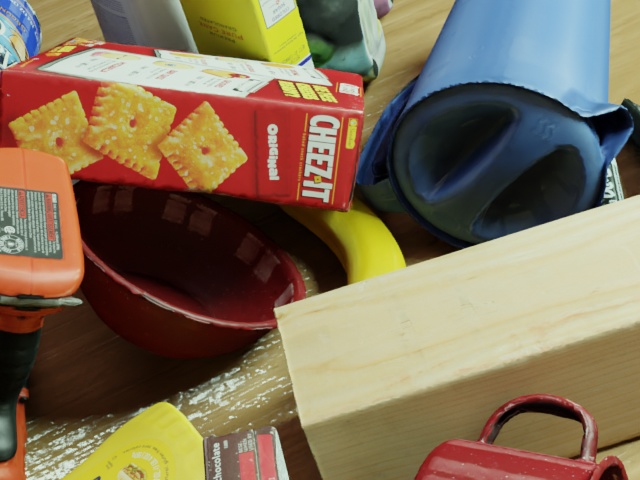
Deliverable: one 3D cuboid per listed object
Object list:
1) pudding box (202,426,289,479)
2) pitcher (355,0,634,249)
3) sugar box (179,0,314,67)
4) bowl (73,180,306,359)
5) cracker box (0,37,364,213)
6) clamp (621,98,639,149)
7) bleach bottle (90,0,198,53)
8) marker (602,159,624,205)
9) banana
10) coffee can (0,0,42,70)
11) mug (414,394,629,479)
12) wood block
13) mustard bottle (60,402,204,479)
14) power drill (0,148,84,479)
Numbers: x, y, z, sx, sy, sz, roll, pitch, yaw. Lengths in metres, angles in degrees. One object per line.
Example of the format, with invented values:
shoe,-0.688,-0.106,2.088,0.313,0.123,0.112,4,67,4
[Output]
pudding box,-0.025,0.155,0.485,0.039,0.113,0.090,-11,41,1
pitcher,0.125,-0.111,0.728,0.149,0.145,0.242,19,44,3
sugar box,-0.057,-0.158,0.798,0.093,0.176,0.048,25,54,39
bowl,-0.092,0.024,0.664,0.162,0.055,0.162,24,24,-11
cracker box,-0.081,-0.078,0.698,0.213,0.072,0.164,8,17,0
clamp,0.233,-0.052,0.629,0.036,0.165,0.210,25,51,-14
bleach bottle,-0.154,-0.221,0.844,0.068,0.251,0.103,-39,45,-23
marker,0.186,-0.032,0.692,0.020,0.020,0.121,-7,42,12
banana,0.014,0.003,0.687,0.069,0.037,0.198,1,30,-14
coffee can,-0.267,-0.120,0.790,0.103,0.103,0.140,-12,41,6
mug,0.092,0.126,0.490,0.082,0.093,0.117,5,69,31
wood block,0.091,0.063,0.565,0.206,0.091,0.090,-17,40,0
mustard bottle,-0.134,0.169,0.551,0.191,0.058,0.096,-34,44,-17
power drill,-0.186,0.040,0.623,0.057,0.188,0.184,3,44,-24
